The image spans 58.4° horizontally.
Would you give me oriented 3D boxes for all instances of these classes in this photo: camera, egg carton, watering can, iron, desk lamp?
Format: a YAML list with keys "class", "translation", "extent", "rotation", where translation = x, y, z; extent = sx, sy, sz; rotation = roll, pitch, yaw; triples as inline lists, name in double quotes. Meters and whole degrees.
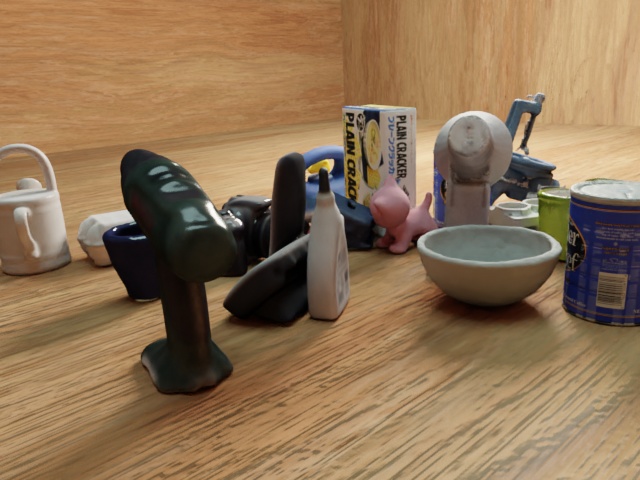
- class: "camera"
  translation: [-0.092, -0.012, 0.858]
  extent: [0.136, 0.101, 0.143]
  rotation: [6, 18, 27]
- class: "egg carton"
  translation: [-0.315, -0.009, 0.941]
  extent: [0.151, 0.069, 0.107]
  rotation: [-14, 20, -33]
- class: "watering can"
  translation: [-0.461, -0.053, 0.894]
  extent: [0.101, 0.194, 0.172]
  rotation: [-17, 22, -40]
- class: "iron"
  translation: [-0.004, -0.122, 1.147]
  extent: [0.259, 0.141, 0.118]
  rotation: [-16, 21, -39]
- class: "desk lamp"
  translation: [0.219, -0.079, 0.836]
  extent: [0.117, 0.214, 0.203]
  rotation: [2, 17, 16]

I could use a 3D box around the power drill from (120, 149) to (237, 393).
- class: "power drill"
  translation: [-0.141, 0.026, 0.547]
  extent: [0.076, 0.208, 0.228]
  rotation: [-12, 19, -29]

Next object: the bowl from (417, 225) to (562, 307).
- class: "bowl"
  translation: [0.201, 0.036, 0.693]
  extent: [0.167, 0.075, 0.167]
  rotation: [-2, 16, 1]

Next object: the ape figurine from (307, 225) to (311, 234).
- class: "ape figurine"
  translation: [0.007, 0.003, 0.808]
  extent: [0.076, 0.092, 0.078]
  rotation: [4, 18, 22]

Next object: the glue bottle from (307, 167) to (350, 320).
- class: "glue bottle"
  translation: [0.009, 0.001, 0.669]
  extent: [0.037, 0.173, 0.078]
  rotation: [2, 17, 17]

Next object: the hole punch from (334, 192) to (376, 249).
- class: "hole punch"
  translation: [0.044, -0.038, 0.944]
  extent: [0.101, 0.091, 0.109]
  rotation: [-1, 16, 7]

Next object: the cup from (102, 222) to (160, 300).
- class: "cup"
  translation: [-0.230, 0.025, 0.765]
  extent: [0.091, 0.095, 0.118]
  rotation: [-1, 16, 7]

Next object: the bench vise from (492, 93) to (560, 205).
- class: "bench vise"
  translation: [0.366, -0.171, 1.116]
  extent: [0.207, 0.220, 0.121]
  rotation: [-6, 17, -9]

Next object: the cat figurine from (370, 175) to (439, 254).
- class: "cat figurine"
  translation: [0.128, -0.044, 0.901]
  extent: [0.128, 0.118, 0.067]
  rotation: [-11, 18, -26]

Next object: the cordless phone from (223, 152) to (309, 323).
- class: "cordless phone"
  translation: [-0.055, -0.007, 0.685]
  extent: [0.094, 0.185, 0.148]
  rotation: [4, 18, 21]

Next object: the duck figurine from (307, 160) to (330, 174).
- class: "duck figurine"
  translation: [0.006, -0.150, 1.341]
  extent: [0.078, 0.086, 0.104]
  rotation: [-17, 21, -39]
